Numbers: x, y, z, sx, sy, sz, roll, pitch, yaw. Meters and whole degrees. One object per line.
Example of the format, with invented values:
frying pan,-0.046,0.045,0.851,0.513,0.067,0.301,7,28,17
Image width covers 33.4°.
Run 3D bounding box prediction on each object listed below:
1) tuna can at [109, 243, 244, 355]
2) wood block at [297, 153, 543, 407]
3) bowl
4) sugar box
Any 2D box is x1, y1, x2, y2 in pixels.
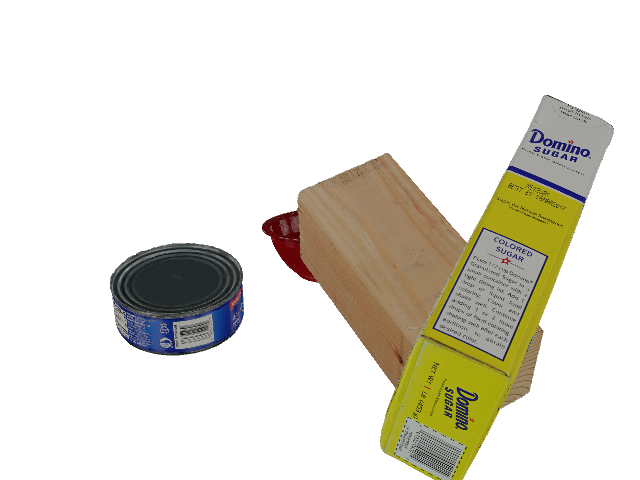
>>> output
tuna can,-0.093,0.038,0.697,0.086,0.034,0.086,-1,31,0
wood block,0.071,0.040,0.837,0.090,0.206,0.091,-25,-36,-17
bowl,0.022,0.006,1.089,0.162,0.055,0.162,-4,13,1
sugar box,0.086,0.019,0.502,0.048,0.093,0.176,26,50,11
